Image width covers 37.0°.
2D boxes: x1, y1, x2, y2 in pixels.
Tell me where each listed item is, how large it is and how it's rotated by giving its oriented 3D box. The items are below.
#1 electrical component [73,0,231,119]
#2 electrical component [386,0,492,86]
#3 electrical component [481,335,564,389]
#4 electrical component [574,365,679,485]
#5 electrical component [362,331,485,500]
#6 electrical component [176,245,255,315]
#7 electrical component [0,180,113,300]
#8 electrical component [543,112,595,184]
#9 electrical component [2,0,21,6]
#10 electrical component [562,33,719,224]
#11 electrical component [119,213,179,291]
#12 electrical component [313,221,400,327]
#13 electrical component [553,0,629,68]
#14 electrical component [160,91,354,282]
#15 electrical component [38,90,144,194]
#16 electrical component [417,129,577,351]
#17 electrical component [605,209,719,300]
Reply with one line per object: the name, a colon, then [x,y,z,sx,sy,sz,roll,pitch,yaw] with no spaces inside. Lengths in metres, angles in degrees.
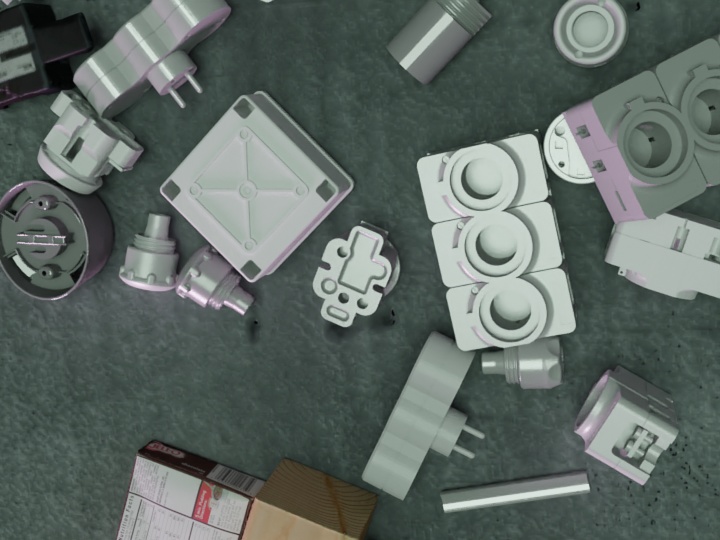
electrical component: [-0.154,-0.163,0.850,0.138,0.052,0.073,-38,91,17]
electrical component: [0.062,-0.182,0.801,0.043,0.043,0.081,45,106,1]
electrical component: [0.126,0.071,0.837,0.062,0.043,0.043,-3,100,14]
electrical component: [0.198,0.112,0.804,0.056,0.089,0.050,30,106,5]
electrical component: [0.062,0.124,0.857,0.074,0.052,0.138,26,106,7]
electrical component: [-0.116,0.013,0.881,0.062,0.048,0.048,34,106,-3]
electrical component: [-0.257,-0.028,0.894,0.099,0.064,0.099,3,102,12]
electrical component: [0.165,-0.093,0.794,0.055,0.047,0.055,2,102,12]
electrical component: [-0.254,-0.270,0.841,0.121,0.078,0.063,-39,110,17]
electrical component: [0.232,-0.105,0.739,0.150,0.062,0.089,-27,94,-9]
electrical component: [-0.171,-0.015,0.888,0.048,0.048,0.062,12,96,10]
electrical component: [0.000,0.000,0.844,0.058,0.057,0.078,23,105,8]
electrical component: [0.167,-0.174,0.777,0.055,0.047,0.055,2,101,12]
electrical component: [-0.081,-0.066,0.850,0.108,0.056,0.108,45,107,1]
electrical component: [-0.225,-0.099,0.876,0.078,0.058,0.057,39,104,2]
electrical component: [0.105,-0.022,0.813,0.089,0.062,0.150,-11,98,15]
electrical component: [0.230,-0.014,0.793,0.089,0.050,0.055,18,104,9]
